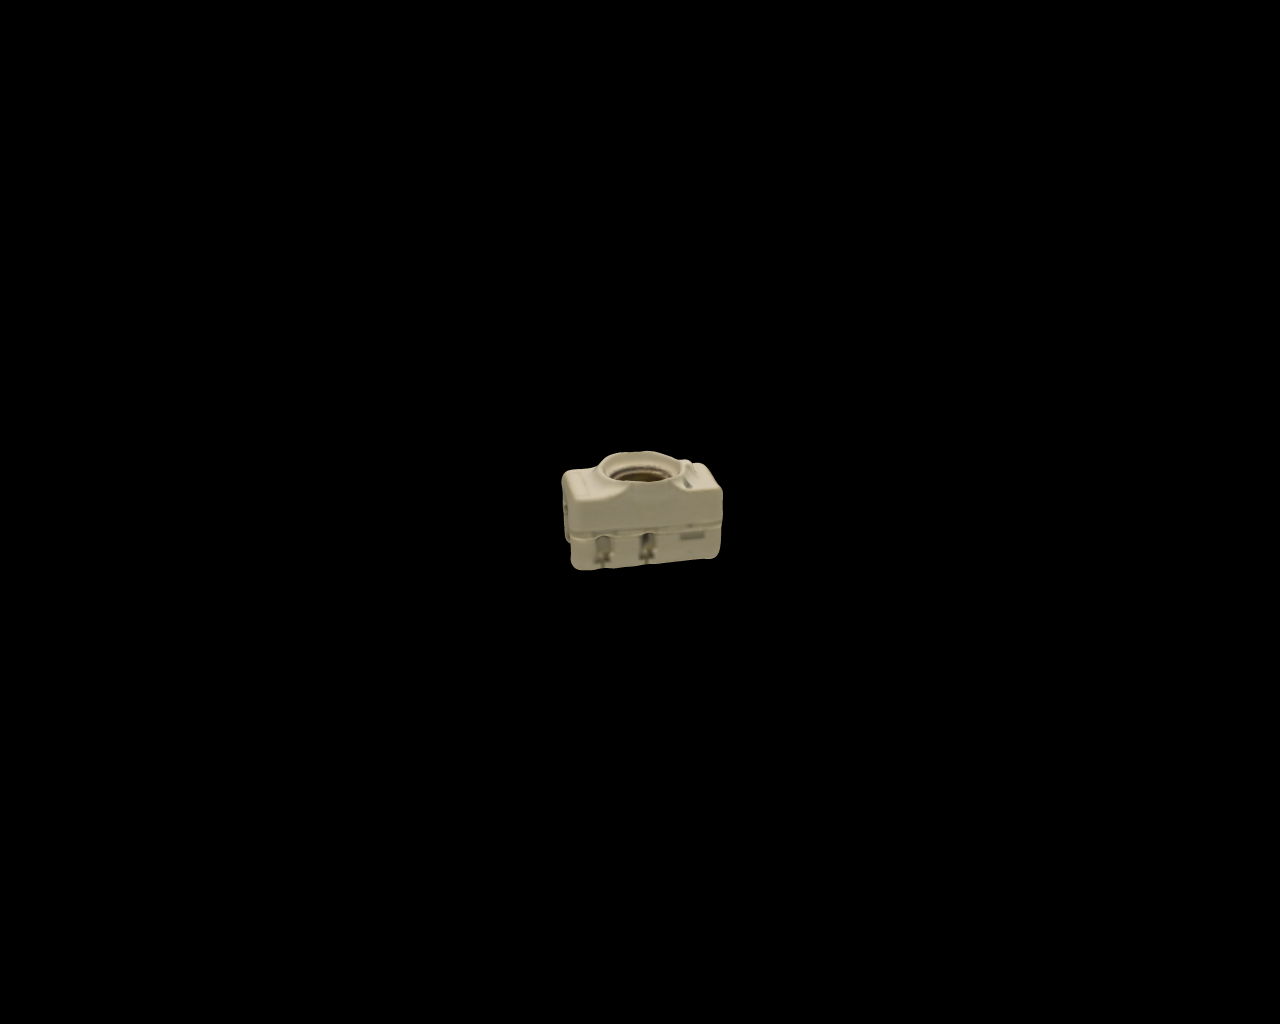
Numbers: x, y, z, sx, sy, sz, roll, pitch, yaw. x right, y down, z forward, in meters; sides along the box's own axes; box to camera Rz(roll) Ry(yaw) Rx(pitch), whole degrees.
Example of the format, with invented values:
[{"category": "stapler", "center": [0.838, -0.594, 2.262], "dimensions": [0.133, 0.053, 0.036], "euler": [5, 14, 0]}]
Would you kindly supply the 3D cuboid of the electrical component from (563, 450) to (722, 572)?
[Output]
[{"category": "electrical component", "center": [0.001, -0.003, 0.650], "dimensions": [0.089, 0.055, 0.050], "euler": [-4, 24, -9]}]
